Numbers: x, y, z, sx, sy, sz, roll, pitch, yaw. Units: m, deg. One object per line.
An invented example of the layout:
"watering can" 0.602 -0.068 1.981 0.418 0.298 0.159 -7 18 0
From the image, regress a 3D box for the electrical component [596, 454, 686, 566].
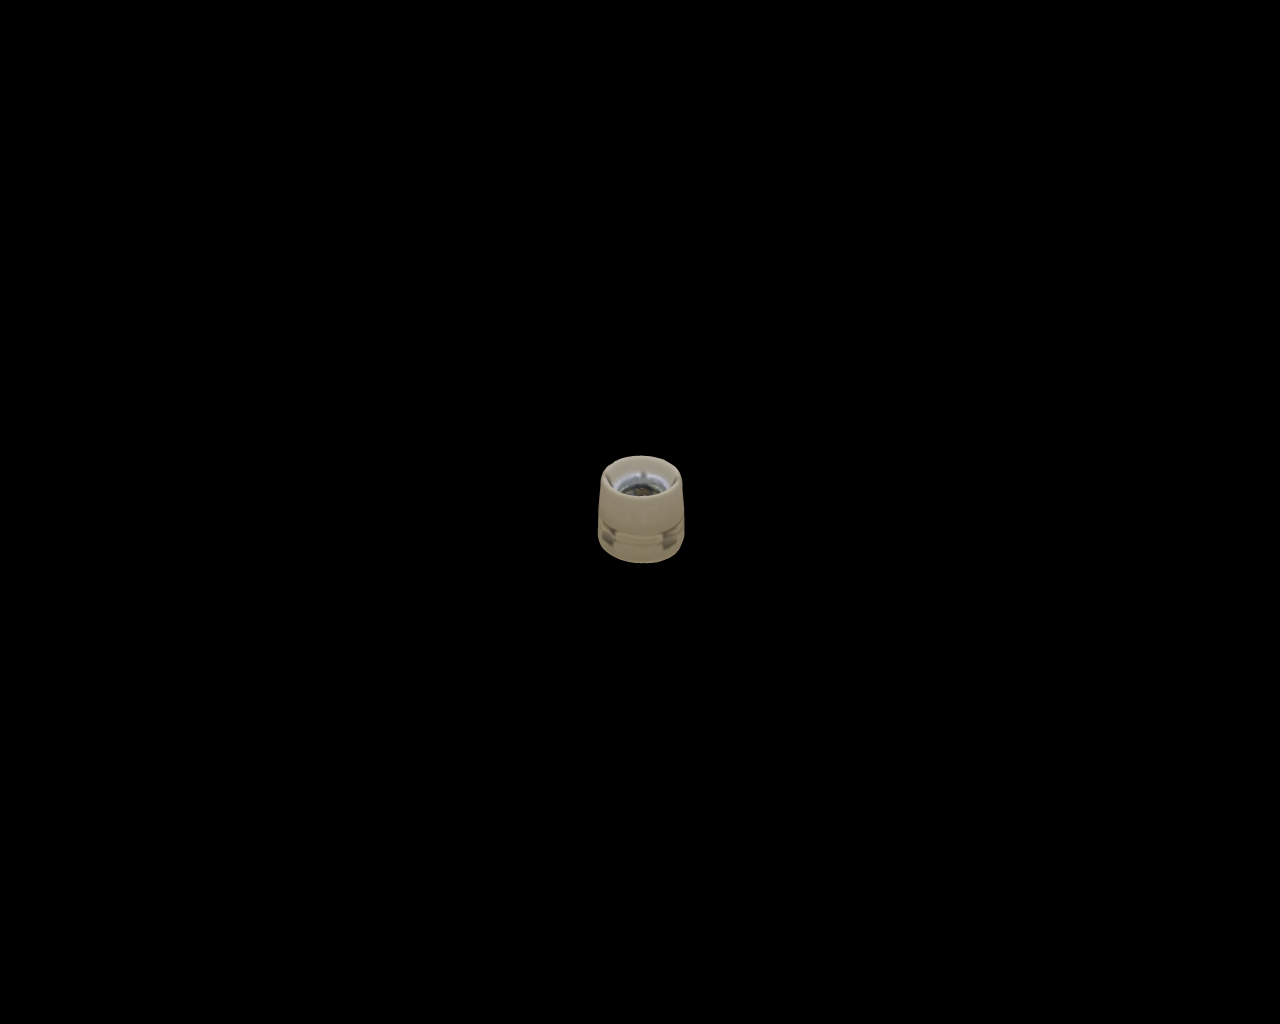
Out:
"electrical component" 0.001 -0.003 0.650 0.055 0.047 0.055 0 34 0
